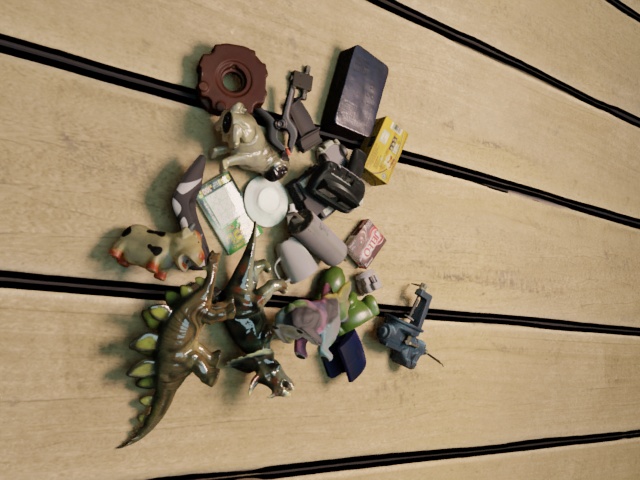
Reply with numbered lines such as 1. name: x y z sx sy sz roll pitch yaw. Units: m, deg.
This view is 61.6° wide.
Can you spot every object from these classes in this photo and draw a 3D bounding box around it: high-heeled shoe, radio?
1. high-heeled shoe: -0.268 -0.056 1.215 0.145 0.086 0.248 26 95 -9
2. radio: 0.097 -0.393 1.461 0.131 0.073 0.229 20 81 -31

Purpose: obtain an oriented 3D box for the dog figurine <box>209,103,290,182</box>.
1. dog figurine: -0.144 -0.227 1.267 0.190 0.172 0.121 1 46 -34

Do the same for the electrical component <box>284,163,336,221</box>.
1. electrical component: -0.012 -0.117 1.403 0.115 0.058 0.134 -37 109 -24

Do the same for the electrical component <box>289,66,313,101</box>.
1. electrical component: -0.051 -0.412 1.396 0.063 0.021 0.094 12 85 -31

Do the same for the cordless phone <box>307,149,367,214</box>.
1. cordless phone: 0.058 -0.175 1.378 0.146 0.089 0.184 30 64 -27

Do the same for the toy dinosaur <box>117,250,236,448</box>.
1. toy dinosaur: -0.312 0.244 1.175 0.198 0.105 0.471 16 89 -11

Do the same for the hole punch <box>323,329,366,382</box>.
1. hole punch: 0.076 0.309 1.446 0.116 0.092 0.142 -26 101 -33

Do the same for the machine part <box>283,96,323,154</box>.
1. machine part: -0.046 -0.299 1.392 0.084 0.039 0.138 -30 107 -23

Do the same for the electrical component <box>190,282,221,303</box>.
1. electrical component: -0.280 0.142 1.248 0.078 0.045 0.102 40 64 5

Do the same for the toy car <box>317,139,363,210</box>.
1. toy car: 0.056 -0.173 1.447 0.073 0.056 0.201 -32 106 -21

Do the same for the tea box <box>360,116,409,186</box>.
1. tea box: 0.169 -0.247 1.508 0.098 0.068 0.169 33 75 -27

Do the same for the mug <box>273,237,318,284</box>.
1. mug: -0.075 0.053 1.358 0.109 0.081 0.107 -31 95 -22

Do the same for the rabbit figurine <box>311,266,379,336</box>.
1. rabbit figurine: 0.045 0.158 1.428 0.159 0.121 0.170 -26 86 -22

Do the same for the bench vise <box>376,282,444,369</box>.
1. bench vise: 0.268 0.243 1.545 0.223 0.129 0.240 28 82 -29

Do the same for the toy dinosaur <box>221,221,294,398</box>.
1. toy dinosaur: -0.167 0.175 1.281 0.192 0.131 0.404 -24 96 -30

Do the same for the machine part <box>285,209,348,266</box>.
1. machine part: -0.003 -0.004 1.373 0.243 0.079 0.079 45 68 -41

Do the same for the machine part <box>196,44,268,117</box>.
1. machine part: -0.205 -0.372 1.261 0.179 0.056 0.179 0 89 -20

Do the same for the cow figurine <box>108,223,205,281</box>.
1. cow figurine: -0.333 0.016 1.141 0.085 0.195 0.127 67 41 -64

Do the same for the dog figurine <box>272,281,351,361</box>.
1. dog figurine: -0.004 0.165 1.266 0.191 0.109 0.219 54 43 -29
